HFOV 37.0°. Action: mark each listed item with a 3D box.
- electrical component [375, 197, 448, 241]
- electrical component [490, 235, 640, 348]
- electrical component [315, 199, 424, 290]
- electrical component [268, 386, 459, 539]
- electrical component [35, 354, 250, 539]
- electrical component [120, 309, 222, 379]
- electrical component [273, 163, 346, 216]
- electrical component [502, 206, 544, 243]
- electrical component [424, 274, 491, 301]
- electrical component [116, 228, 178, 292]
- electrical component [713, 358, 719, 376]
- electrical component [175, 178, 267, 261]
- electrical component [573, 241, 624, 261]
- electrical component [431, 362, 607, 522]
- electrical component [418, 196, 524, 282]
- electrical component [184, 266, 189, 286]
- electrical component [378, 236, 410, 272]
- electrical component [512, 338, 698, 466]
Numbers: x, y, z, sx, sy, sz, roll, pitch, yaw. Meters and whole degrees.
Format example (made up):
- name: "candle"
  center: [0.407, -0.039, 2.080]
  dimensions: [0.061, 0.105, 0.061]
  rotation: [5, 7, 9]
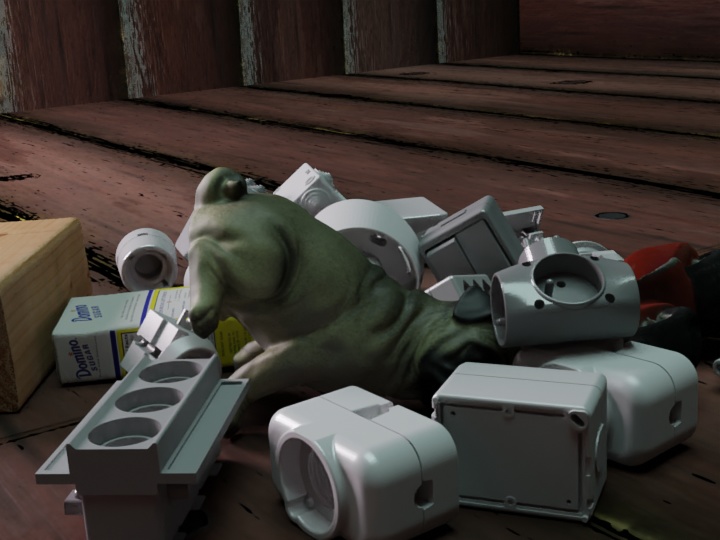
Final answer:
- name: "electrical component"
  center: [0.033, -0.036, 1.045]
  dimensions: [0.100, 0.048, 0.099]
  rotation: [-6, 16, -11]
- name: "electrical component"
  center: [0.115, 0.007, 0.632]
  dimensions: [0.077, 0.044, 0.079]
  rotation: [-5, 45, -4]
- name: "electrical component"
  center: [0.000, 0.000, 0.831]
  dimensions: [0.099, 0.099, 0.064]
  rotation: [-2, 21, 5]
- name: "electrical component"
  center: [-0.003, 0.100, 0.545]
  dimensions: [0.059, 0.053, 0.095]
  rotation: [-14, 19, -35]
- name: "electrical component"
  center: [-0.108, 0.095, 0.569]
  dimensions: [0.079, 0.063, 0.121]
  rotation: [-2, 15, 7]
- name: "electrical component"
  center: [-0.124, 0.060, 0.718]
  dimensions: [0.048, 0.066, 0.055]
  rotation: [29, -1, -42]
- name: "electrical component"
  center: [-0.061, -0.055, 1.055]
  dimensions: [0.100, 0.048, 0.099]
  rotation: [-44, 19, 1]
- name: "electrical component"
  center: [0.132, -0.008, 0.888]
  dimensions: [0.042, 0.081, 0.063]
  rotation: [-11, 40, -24]
- name: "electrical component"
  center: [0.056, 0.041, 0.751]
  dimensions: [0.077, 0.047, 0.066]
  rotation: [-32, -14, 24]
- name: "electrical component"
  center: [-0.192, -0.005, 0.974]
  dimensions: [0.055, 0.055, 0.047]
  rotation: [-7, 19, -12]
- name: "electrical component"
  center: [0.250, 0.055, 0.695]
  dimensions: [0.061, 0.035, 0.035]
  rotation: [-18, 21, -36]
- name: "electrical component"
  center: [-0.125, -0.041, 1.013]
  dimensions: [0.048, 0.099, 0.100]
  rotation: [28, 3, -24]
- name: "electrical component"
  center: [0.176, 0.010, 0.830]
  dimensions: [0.078, 0.058, 0.057]
  rotation: [-4, 18, -5]
- name: "electrical component"
  center: [0.079, 0.086, 0.564]
  dimensions: [0.096, 0.061, 0.061]
  rotation: [3, 16, 22]
- name: "electrical component"
  center: [0.095, 0.002, 0.825]
  dimensions: [0.062, 0.096, 0.061]
  rotation: [-30, 8, 18]
- name: "electrical component"
  center: [-0.086, 0.002, 0.925]
  dimensions: [0.138, 0.052, 0.074]
  rotation: [-11, 17, -28]
- name: "electrical component"
  center: [0.012, 0.003, 0.884]
  dimensions: [0.078, 0.058, 0.057]
  rotation: [-24, 3, 22]
- name: "electrical component"
  center: [0.136, 0.072, 0.616]
  dimensions: [0.059, 0.053, 0.095]
  rotation: [-16, 19, -39]
